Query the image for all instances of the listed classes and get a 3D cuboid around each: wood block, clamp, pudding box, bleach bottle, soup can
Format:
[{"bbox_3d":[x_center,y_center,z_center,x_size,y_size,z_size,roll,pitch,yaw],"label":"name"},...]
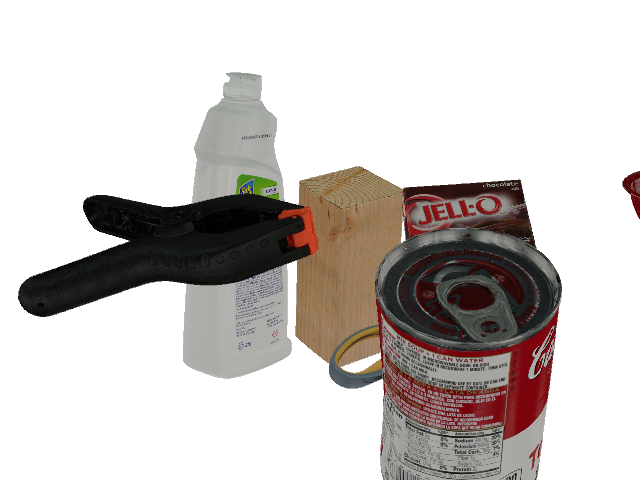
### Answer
[{"bbox_3d":[0.031,0.031,1.245,0.090,0.206,0.090,-16,31,-31],"label":"wood block"},{"bbox_3d":[-0.090,0.006,0.627,0.172,0.039,0.120,-3,35,22],"label":"clamp"},{"bbox_3d":[0.134,-0.010,0.973,0.113,0.090,0.039,-3,-41,0],"label":"pudding box"},{"bbox_3d":[-0.066,-0.015,0.906,0.068,0.251,0.102,14,18,33],"label":"bleach bottle"},{"bbox_3d":[0.056,0.056,0.420,0.068,0.102,0.068,-2,37,1],"label":"soup can"}]

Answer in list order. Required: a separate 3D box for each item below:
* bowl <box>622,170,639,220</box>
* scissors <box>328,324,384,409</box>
[{"bbox_3d":[0.370,-0.025,1.021,0.162,0.055,0.162,0,19,0],"label":"bowl"},{"bbox_3d":[0.103,0.074,0.771,0.201,0.016,0.096,-17,51,-22],"label":"scissors"}]
